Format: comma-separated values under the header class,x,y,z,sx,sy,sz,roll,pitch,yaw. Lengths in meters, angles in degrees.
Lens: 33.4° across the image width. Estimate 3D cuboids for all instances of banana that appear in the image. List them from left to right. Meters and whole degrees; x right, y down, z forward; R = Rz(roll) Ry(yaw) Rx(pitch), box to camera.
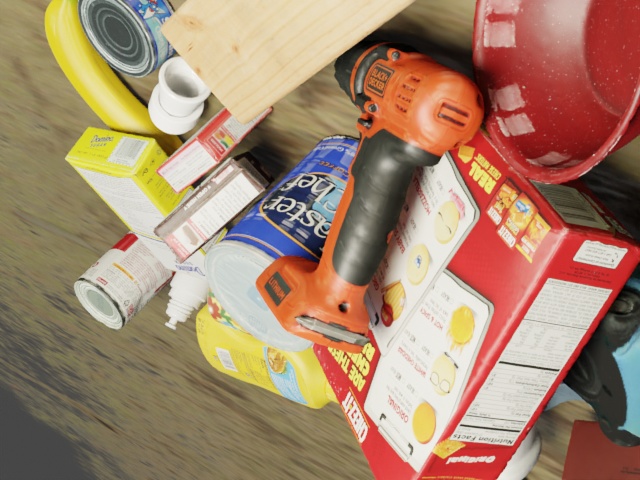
class,x,y,z,sx,sy,sz,roll,pitch,yaw
banana,-0.187,-0.139,0.947,0.070,0.037,0.197,-5,125,50

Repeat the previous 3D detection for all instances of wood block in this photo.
class,x,y,z,sx,sy,sz,roll,pitch,yaw
wood block,-0.005,-0.162,0.672,0.090,0.090,0.206,49,147,-10

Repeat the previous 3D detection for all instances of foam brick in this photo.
class,x,y,z,sx,sy,sz,roll,pitch,yaw
foam brick,0.235,0.173,0.819,0.051,0.053,0.078,32,157,-31

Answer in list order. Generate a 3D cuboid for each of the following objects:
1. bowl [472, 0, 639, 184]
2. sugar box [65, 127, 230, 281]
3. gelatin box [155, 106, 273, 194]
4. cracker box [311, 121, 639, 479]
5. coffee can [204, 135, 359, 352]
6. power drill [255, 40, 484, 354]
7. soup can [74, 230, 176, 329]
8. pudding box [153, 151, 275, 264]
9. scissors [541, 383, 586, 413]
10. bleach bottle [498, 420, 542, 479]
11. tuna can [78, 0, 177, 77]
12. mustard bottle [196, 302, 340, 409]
class,x,y,z,sx,sy,sz,roll,pitch,yaw
bowl,0.144,-0.110,0.561,0.162,0.055,0.162,179,90,-67
sugar box,-0.147,-0.029,0.989,0.093,0.048,0.176,15,155,37
gelatin box,-0.087,-0.080,0.871,0.030,0.073,0.089,47,147,-9
cracker box,0.088,0.041,0.670,0.214,0.072,0.164,-64,31,25
coffee can,-0.005,0.001,0.814,0.103,0.140,0.103,28,145,22
power drill,0.021,-0.036,0.680,0.057,0.188,0.184,19,-169,-19
soup can,-0.192,0.034,1.092,0.069,0.102,0.068,29,146,22
pudding box,-0.084,-0.029,0.869,0.039,0.090,0.113,48,-174,-2
scissors,0.209,0.129,0.845,0.202,0.016,0.096,28,143,25
bleach bottle,0.123,0.068,0.810,0.103,0.068,0.251,21,132,30
tuna can,-0.157,-0.177,0.873,0.086,0.033,0.086,29,145,22
mustard bottle,-0.032,0.119,1.058,0.192,0.058,0.096,17,140,35
